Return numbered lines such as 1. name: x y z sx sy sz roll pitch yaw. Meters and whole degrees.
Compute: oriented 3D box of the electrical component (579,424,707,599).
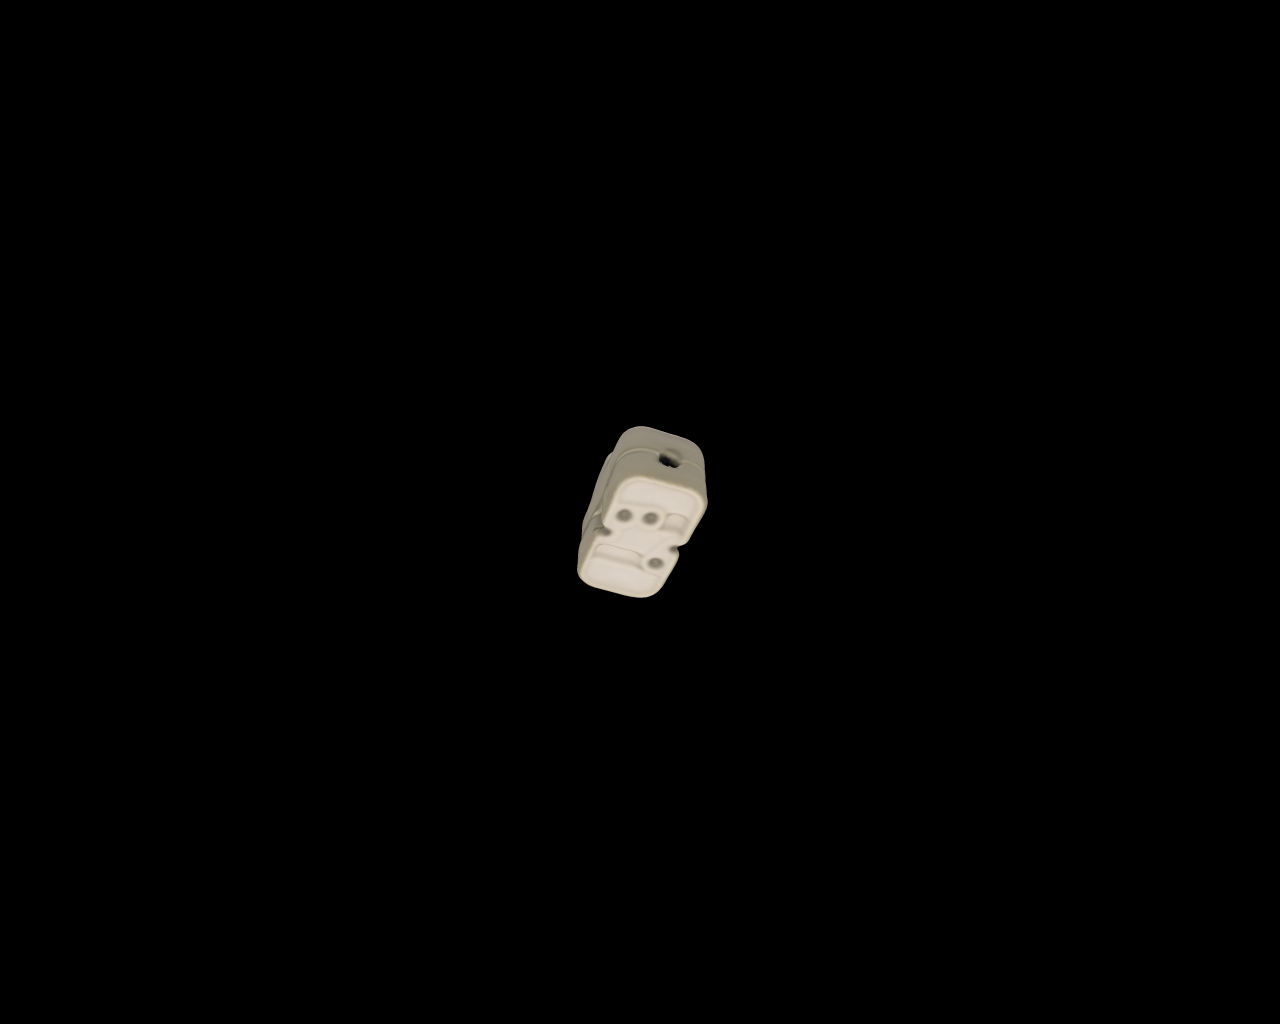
1. electrical component: 0.001 -0.003 0.650 0.054 0.095 0.059 16 40 -13
